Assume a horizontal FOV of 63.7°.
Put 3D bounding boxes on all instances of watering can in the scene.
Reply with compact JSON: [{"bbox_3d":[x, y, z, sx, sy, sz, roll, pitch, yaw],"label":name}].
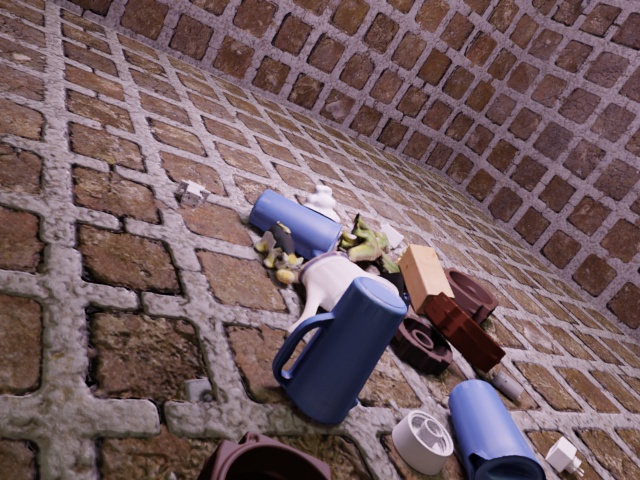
[{"bbox_3d":[0.025,0.123,1.204,0.349,0.102,0.228,-9,34,-36],"label":"watering can"}]

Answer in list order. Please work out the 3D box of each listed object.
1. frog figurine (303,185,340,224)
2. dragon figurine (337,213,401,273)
[{"bbox_3d":[0.005,-0.078,1.554,0.136,0.157,0.125,21,24,-28],"label":"frog figurine"},{"bbox_3d":[0.174,0.048,1.599,0.242,0.120,0.417,37,21,-9],"label":"dragon figurine"}]
